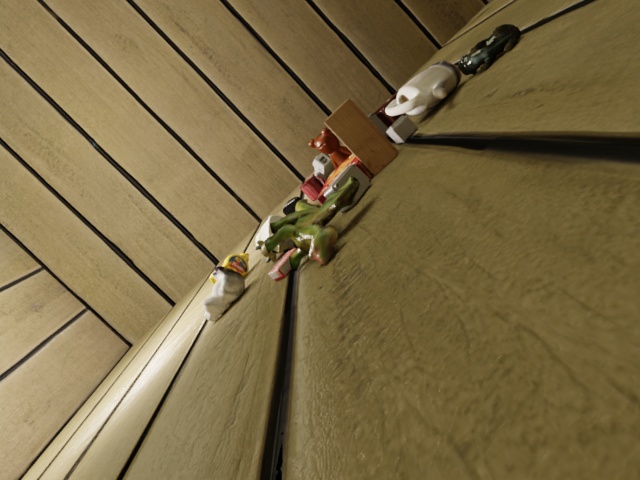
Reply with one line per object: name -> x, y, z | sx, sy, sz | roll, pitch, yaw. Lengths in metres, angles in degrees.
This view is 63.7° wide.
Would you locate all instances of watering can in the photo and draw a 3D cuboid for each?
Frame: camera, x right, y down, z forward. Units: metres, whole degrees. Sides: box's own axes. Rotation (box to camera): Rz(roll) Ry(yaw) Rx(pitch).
watering can -> 0.325, -0.438, 1.504 | 0.226, 0.103, 0.348 | -38, 17, -15

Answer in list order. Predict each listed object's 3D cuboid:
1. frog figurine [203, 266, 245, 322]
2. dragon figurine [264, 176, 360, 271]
frog figurine -> -0.297, 0.175, 1.602 | 0.136, 0.122, 0.162 | -22, 59, 49
dragon figurine -> 0.004, -0.061, 1.210 | 0.240, 0.121, 0.419 | -33, 23, 24
